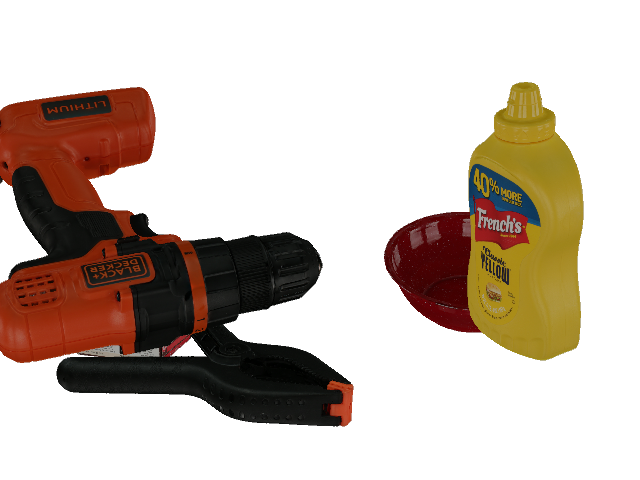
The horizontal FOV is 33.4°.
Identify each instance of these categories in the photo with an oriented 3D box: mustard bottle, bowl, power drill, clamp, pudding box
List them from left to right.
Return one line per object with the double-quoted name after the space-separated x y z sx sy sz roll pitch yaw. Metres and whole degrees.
-0.111 -0.016 0.631 0.184 0.057 0.188 -10 44 -20 "power drill"
-0.222 0.111 1.271 0.114 0.039 0.090 3 15 16 "pudding box"
-0.066 0.094 0.801 0.210 0.036 0.164 9 19 22 "clamp"
0.139 0.037 0.995 0.162 0.055 0.162 -1 34 0 "bowl"
0.142 -0.017 0.749 0.058 0.192 0.096 -16 29 -23 "mustard bottle"
